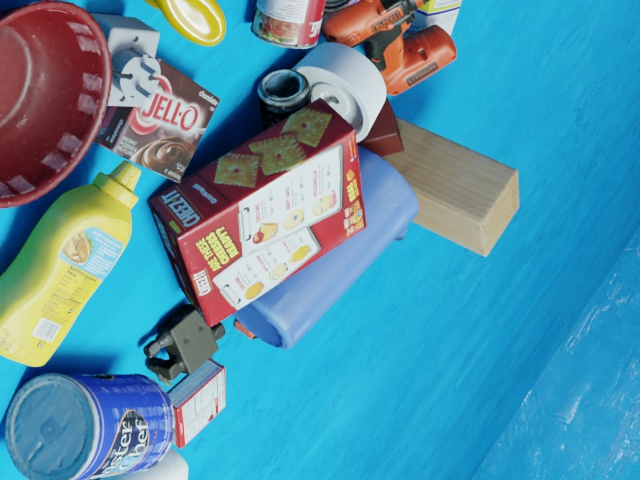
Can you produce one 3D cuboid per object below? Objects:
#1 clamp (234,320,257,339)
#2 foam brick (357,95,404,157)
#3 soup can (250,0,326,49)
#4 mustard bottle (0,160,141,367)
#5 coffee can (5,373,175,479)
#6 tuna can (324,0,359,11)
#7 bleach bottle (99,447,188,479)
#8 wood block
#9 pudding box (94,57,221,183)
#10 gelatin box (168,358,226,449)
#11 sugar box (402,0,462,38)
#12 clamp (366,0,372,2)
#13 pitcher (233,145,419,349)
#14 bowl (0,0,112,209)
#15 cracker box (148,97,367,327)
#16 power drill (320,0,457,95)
[{"bbox_3d":[-0.032,0.070,1.379,0.209,0.036,0.165,-41,152,-34],"label":"clamp"},{"bbox_3d":[0.069,-0.137,1.311,0.078,0.051,0.053,43,33,-74],"label":"foam brick"},{"bbox_3d":[-0.025,-0.244,1.026,0.068,0.069,0.102,-30,141,-50],"label":"soup can"},{"bbox_3d":[-0.215,0.014,0.912,0.191,0.058,0.096,-55,155,-4],"label":"mustard bottle"},{"bbox_3d":[-0.220,0.181,1.039,0.103,0.103,0.140,-64,156,4],"label":"coffee can"},{"bbox_3d":[0.013,-0.272,1.054,0.033,0.086,0.086,-33,142,-51],"label":"tuna can"},{"bbox_3d":[-0.253,0.314,1.164,0.250,0.068,0.103,-23,133,-52],"label":"bleach bottle"},{"bbox_3d":[0.143,-0.074,1.367,0.090,0.206,0.091,-54,154,-18],"label":"wood block"},{"bbox_3d":[-0.147,-0.110,0.959,0.090,0.039,0.113,-63,156,1],"label":"pudding box"},{"bbox_3d":[-0.151,0.195,1.282,0.089,0.030,0.073,-42,147,-39],"label":"gelatin box"},{"bbox_3d":[0.145,-0.315,1.324,0.093,0.048,0.176,-27,141,-53],"label":"sugar box"},{"bbox_3d":[0.070,-0.324,1.075,0.120,0.039,0.171,-48,158,-73],"label":"clamp"},{"bbox_3d":[-0.008,0.002,1.267,0.242,0.149,0.145,-49,168,-21],"label":"pitcher"},{"bbox_3d":[-0.228,-0.106,0.782,0.161,0.055,0.162,-45,151,-34],"label":"bowl"},{"bbox_3d":[-0.059,-0.028,1.115,0.213,0.072,0.164,-32,146,-16],"label":"cracker box"},{"bbox_3d":[0.102,-0.249,1.211,0.184,0.057,0.187,-28,157,8],"label":"power drill"}]
